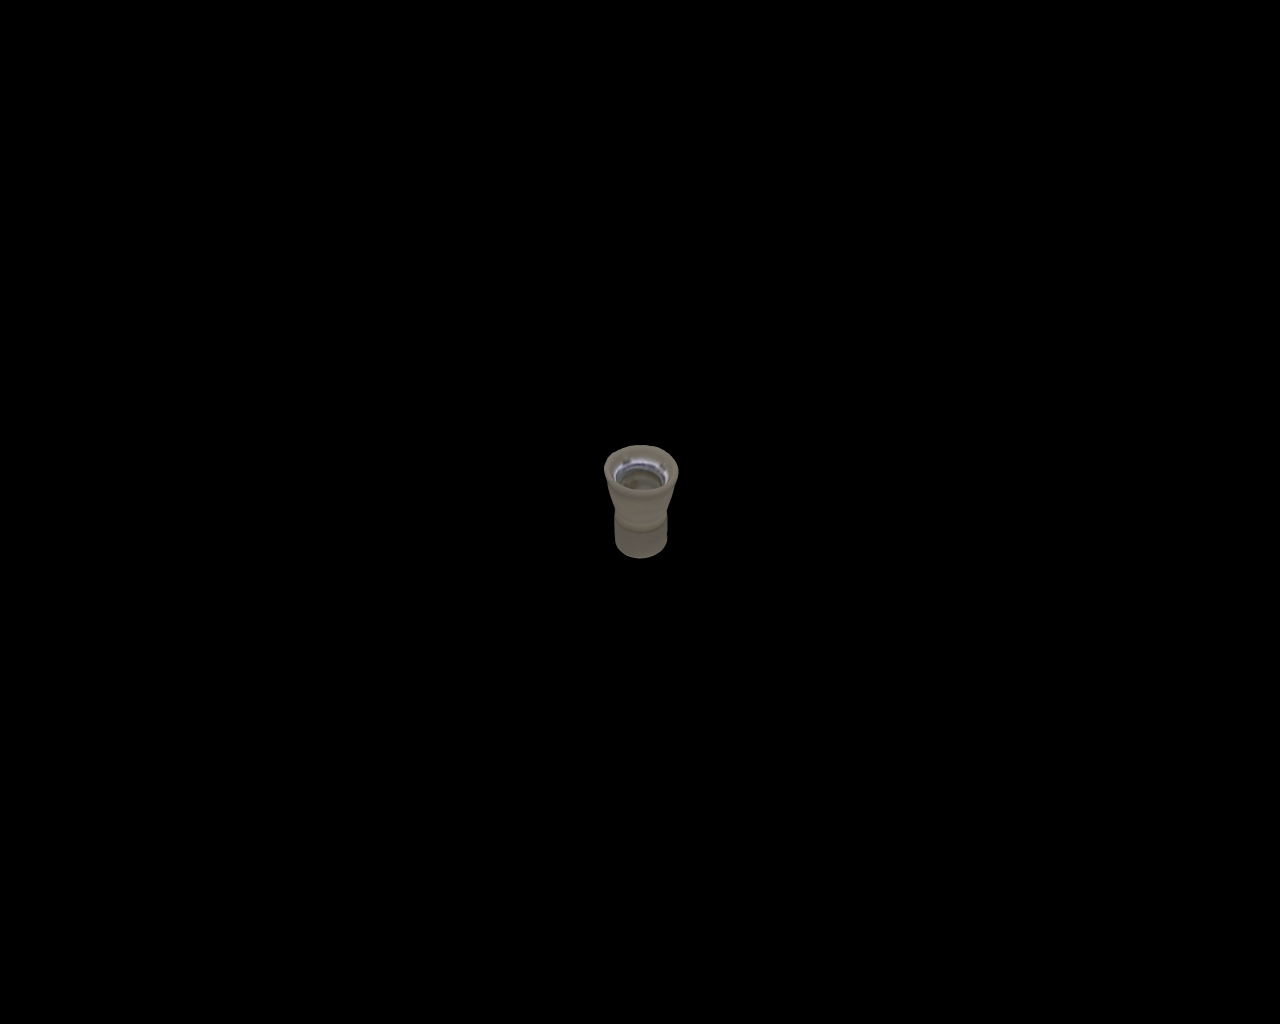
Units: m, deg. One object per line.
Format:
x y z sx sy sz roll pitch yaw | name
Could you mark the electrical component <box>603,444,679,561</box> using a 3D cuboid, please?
0.001 -0.003 0.650 0.044 0.065 0.044 0 42 0 | electrical component
